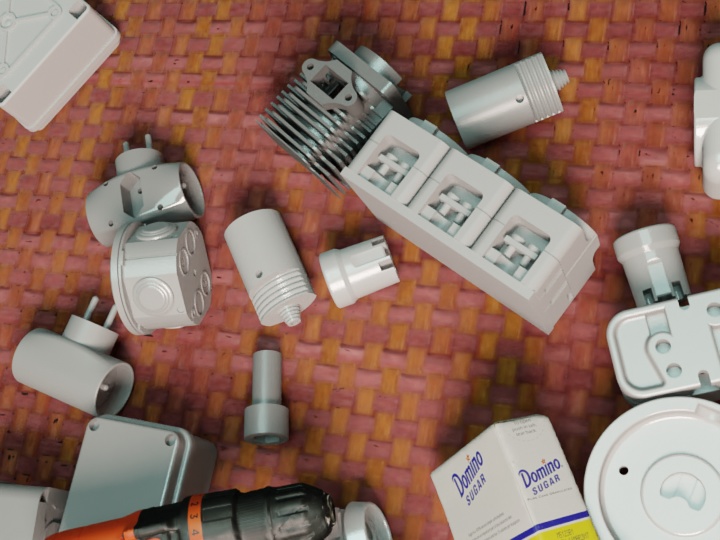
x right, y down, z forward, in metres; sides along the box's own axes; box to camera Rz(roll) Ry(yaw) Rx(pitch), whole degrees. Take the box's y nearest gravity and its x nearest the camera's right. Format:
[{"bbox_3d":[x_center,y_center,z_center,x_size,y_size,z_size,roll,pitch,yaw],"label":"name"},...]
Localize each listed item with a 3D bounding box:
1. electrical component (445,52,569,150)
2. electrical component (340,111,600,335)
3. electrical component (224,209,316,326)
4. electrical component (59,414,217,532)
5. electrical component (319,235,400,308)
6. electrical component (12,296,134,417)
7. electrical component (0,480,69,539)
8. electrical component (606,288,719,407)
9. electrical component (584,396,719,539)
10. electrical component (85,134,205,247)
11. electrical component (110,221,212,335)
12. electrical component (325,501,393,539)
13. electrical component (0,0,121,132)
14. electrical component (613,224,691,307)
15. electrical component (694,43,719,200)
[{"bbox_3d":[0.104,-0.118,0.738,0.081,0.043,0.043,-21,68,10],"label":"electrical component"},{"bbox_3d":[0.074,-0.034,0.696,0.150,0.089,0.061,35,86,24],"label":"electrical component"},{"bbox_3d":[-0.061,0.003,0.753,0.043,0.043,0.081,-28,67,7],"label":"electrical component"},{"bbox_3d":[-0.152,0.160,0.724,0.078,0.057,0.113,7,75,20],"label":"electrical component"},{"bbox_3d":[0.000,0.000,0.737,0.046,0.040,0.040,-20,68,4],"label":"electrical component"},{"bbox_3d":[-0.200,0.058,0.780,0.077,0.043,0.079,19,80,22],"label":"electrical component"},{"bbox_3d":[-0.230,0.202,0.725,0.057,0.078,0.113,1,73,15],"label":"electrical component"},{"bbox_3d":[0.201,0.049,0.645,0.095,0.059,0.053,-14,69,13],"label":"electrical component"},{"bbox_3d":[0.187,0.132,0.622,0.108,0.060,0.108,-5,72,16],"label":"electrical component"},{"bbox_3d":[-0.163,-0.065,0.807,0.077,0.043,0.079,-17,68,12],"label":"electrical component"},{"bbox_3d":[-0.140,0.004,0.759,0.051,0.080,0.080,-5,72,10],"label":"electrical component"},{"bbox_3d":[-0.012,0.175,0.682,0.055,0.048,0.066,-22,68,18],"label":"electrical component"},{"bbox_3d":[-0.271,-0.187,0.873,0.109,0.056,0.108,41,88,24],"label":"electrical component"},{"bbox_3d":[0.185,-0.001,0.678,0.040,0.040,0.046,-17,75,12],"label":"electrical component"},{"bbox_3d":[0.243,-0.094,0.680,0.059,0.054,0.095,0,73,18],"label":"electrical component"}]
